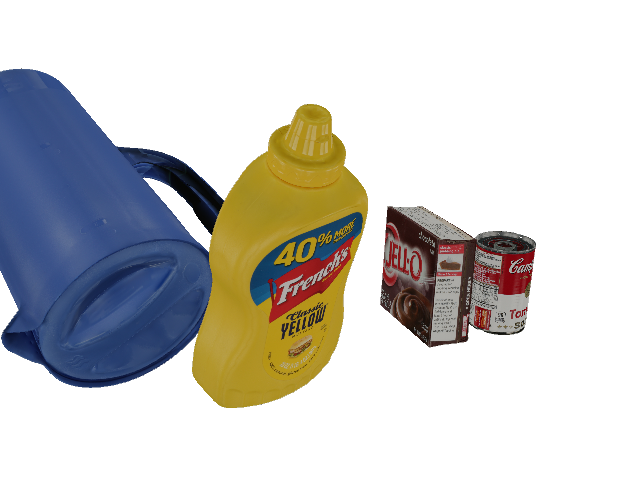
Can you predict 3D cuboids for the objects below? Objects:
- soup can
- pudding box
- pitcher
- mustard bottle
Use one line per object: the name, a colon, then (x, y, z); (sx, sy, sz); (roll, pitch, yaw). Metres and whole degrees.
soup can: (0.205, 0.048, 1.213); (0.068, 0.102, 0.068); (3, 19, -1)
pudding box: (0.086, 0.027, 0.878); (0.039, 0.090, 0.114); (-3, 16, -19)
pitcher: (-0.176, -0.023, 0.785); (0.149, 0.145, 0.243); (26, 20, -52)
mustard bottle: (-0.019, 0.007, 0.601); (0.096, 0.192, 0.058); (-21, 50, -33)
